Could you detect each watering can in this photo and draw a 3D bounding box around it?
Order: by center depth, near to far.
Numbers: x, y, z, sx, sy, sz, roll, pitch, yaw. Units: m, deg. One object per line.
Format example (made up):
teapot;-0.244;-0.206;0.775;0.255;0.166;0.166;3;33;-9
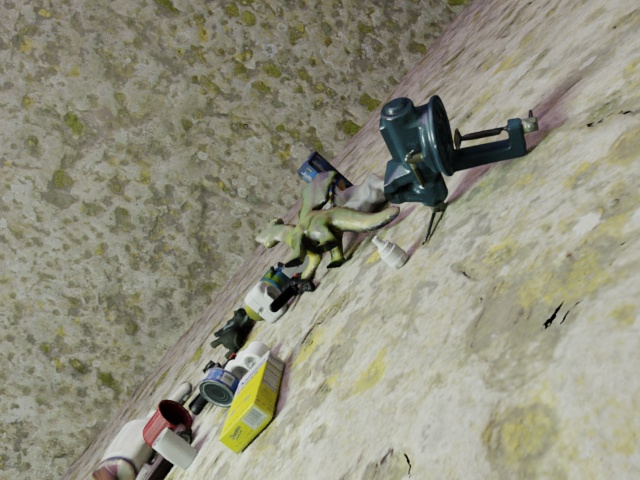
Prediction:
watering can;-0.465;0.519;1.323;0.343;0.103;0.228;-46;11;23

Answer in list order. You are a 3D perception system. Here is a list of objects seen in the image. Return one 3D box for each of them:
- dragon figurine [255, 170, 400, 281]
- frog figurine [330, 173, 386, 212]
dragon figurine;0.004;-0.058;1.154;0.405;0.121;0.248;-30;51;32
frog figurine;0.111;-0.097;1.249;0.159;0.122;0.139;-10;9;11
